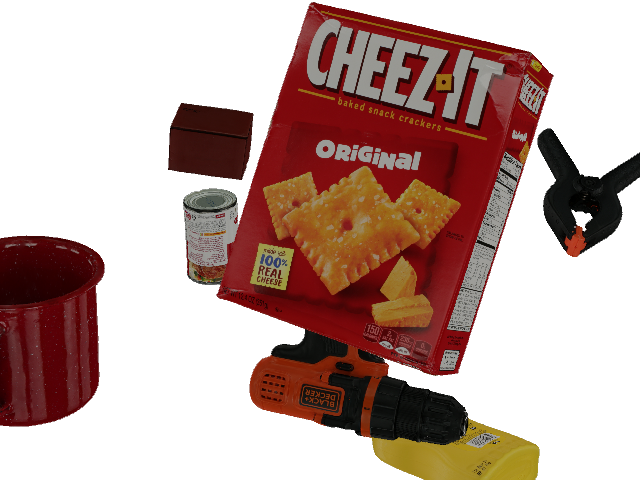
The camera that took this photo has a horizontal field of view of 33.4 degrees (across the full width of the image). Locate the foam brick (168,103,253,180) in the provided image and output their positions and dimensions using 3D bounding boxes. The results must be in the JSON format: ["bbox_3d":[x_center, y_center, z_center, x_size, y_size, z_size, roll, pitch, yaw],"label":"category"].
[{"bbox_3d":[-0.109,-0.100,1.074,0.078,0.051,0.053,8,35,2],"label":"foam brick"}]

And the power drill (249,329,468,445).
[{"bbox_3d":[0.041,0.066,0.876,0.184,0.187,0.057,9,-2,14],"label":"power drill"}]

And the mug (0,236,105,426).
[{"bbox_3d":[-0.171,0.058,0.603,0.093,0.081,0.117,5,24,4],"label":"mug"}]

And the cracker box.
[{"bbox_3d":[0.041,-0.036,0.716,0.164,0.214,0.072,18,2,24],"label":"cracker box"}]

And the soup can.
[{"bbox_3d":[-0.135,-0.005,1.322,0.068,0.102,0.068,0,26,0],"label":"soup can"}]

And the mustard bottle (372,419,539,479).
[{"bbox_3d":[0.108,0.195,1.033,0.096,0.058,0.192,-17,24,-42],"label":"mustard bottle"}]

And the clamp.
[{"bbox_3d":[0.266,-0.055,1.109,0.120,0.039,0.171,17,45,20],"label":"clamp"}]
